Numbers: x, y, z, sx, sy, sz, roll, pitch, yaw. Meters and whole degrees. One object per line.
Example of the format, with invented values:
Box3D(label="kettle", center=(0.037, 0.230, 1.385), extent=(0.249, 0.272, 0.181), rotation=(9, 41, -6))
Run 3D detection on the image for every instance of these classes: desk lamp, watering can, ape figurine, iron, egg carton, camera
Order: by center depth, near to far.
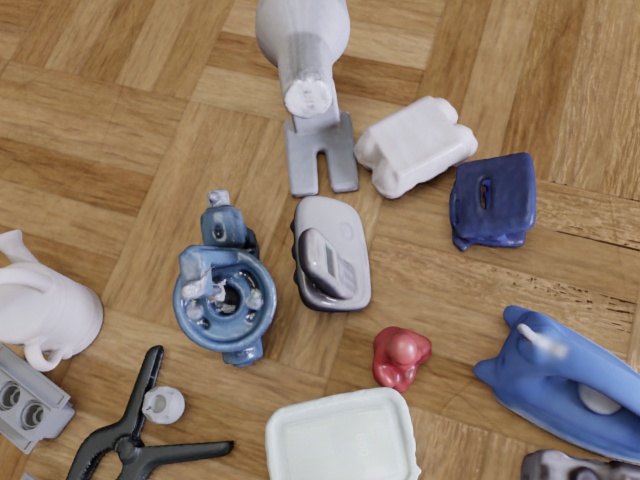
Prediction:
Box3D(label="camera", center=(0.282, 0.293, 0.577), extent=(0.143, 0.137, 0.101), rotation=(8, -19, 10))
Box3D(label="iron", center=(0.302, 0.160, 0.601), extent=(0.257, 0.119, 0.141), rotation=(28, -14, 16))
Box3D(label="ape figurine", center=(0.094, 0.132, 0.664), extent=(0.078, 0.076, 0.092), rotation=(-20, -21, 0))
Box3D(label="watering can", center=(-0.358, 0.071, 0.690), extent=(0.172, 0.101, 0.194), rotation=(43, -9, 19))
Box3D(label="desk lamp", center=(-0.010, -0.192, 0.730), extent=(0.118, 0.203, 0.214), rotation=(-8, -21, 5))
Box3D(label="egg carton", center=(0.125, -0.124, 0.765), extent=(0.150, 0.107, 0.069), rotation=(-29, -21, -4))

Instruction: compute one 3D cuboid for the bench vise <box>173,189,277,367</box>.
Box3D(label="bench vise", center=(-0.129, 0.033, 0.661), extent=(0.121, 0.207, 0.220), rotation=(-27, -21, -2))

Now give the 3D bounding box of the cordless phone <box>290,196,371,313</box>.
Box3D(label="cordless phone", center=(0.006, 0.002, 0.673), extent=(0.094, 0.147, 0.185), rotation=(-10, -21, 4))

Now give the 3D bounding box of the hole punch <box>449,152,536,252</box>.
Box3D(label="hole punch", center=(0.213, -0.048, 0.715), extent=(0.101, 0.108, 0.091), rotation=(2, -20, 8))
